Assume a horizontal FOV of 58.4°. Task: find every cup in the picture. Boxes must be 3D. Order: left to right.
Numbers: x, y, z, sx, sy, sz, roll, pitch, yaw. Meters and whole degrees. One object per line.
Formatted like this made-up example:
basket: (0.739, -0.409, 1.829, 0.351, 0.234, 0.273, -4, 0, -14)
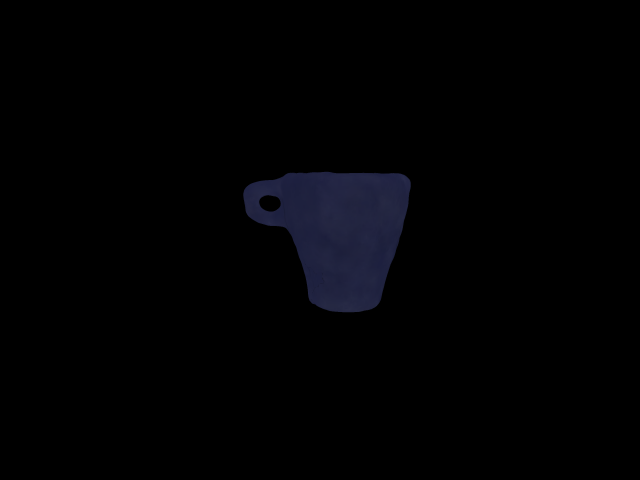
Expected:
cup: (0.004, 0.001, 0.400, 0.117, 0.095, 0.092, 0, 4, 7)
